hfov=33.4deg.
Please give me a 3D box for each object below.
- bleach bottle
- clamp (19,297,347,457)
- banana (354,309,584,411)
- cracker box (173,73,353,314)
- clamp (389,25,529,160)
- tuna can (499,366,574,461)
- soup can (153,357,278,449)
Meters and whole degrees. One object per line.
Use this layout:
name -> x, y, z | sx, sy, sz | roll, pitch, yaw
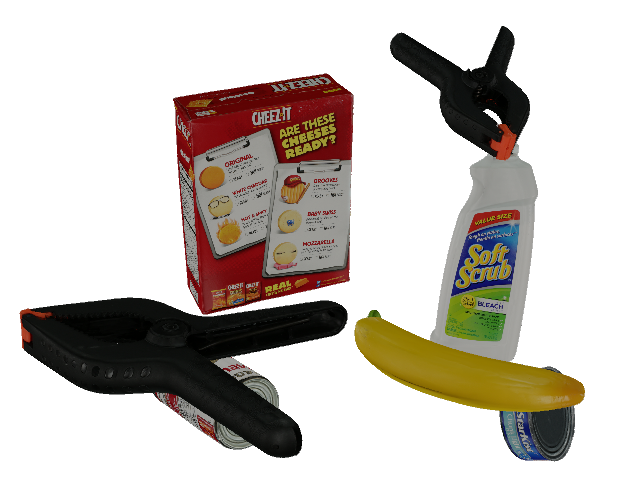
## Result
bleach bottle -> 0.184, 0.007, 1.191 | 0.103, 0.251, 0.068 | 8, 16, 15
clamp -> -0.087, 0.067, 0.684 | 0.210, 0.036, 0.164 | 10, 24, 15
banana -> 0.093, 0.089, 0.787 | 0.198, 0.037, 0.069 | 20, 37, 38
cracker box -> -0.055, -0.046, 1.059 | 0.164, 0.214, 0.072 | -12, 32, -19
clamp -> 0.129, -0.139, 0.959 | 0.120, 0.039, 0.171 | -4, 44, -2
tuna can -> 0.200, 0.160, 0.985 | 0.034, 0.086, 0.085 | -9, -6, 39
soup can -> -0.093, 0.131, 0.926 | 0.068, 0.068, 0.102 | 0, 16, -42
